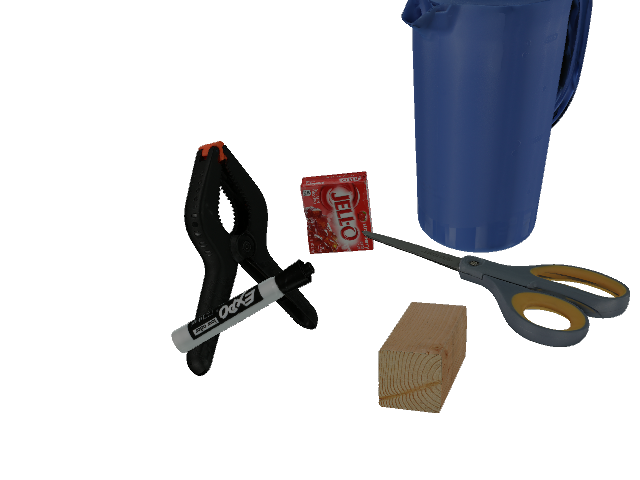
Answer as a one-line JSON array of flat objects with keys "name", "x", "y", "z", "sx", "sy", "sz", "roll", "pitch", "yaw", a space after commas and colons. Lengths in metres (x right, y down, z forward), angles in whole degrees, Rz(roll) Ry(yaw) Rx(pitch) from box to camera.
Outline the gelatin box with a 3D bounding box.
[{"name": "gelatin box", "x": 0.019, "y": -0.030, "z": 1.193, "sx": 0.073, "sy": 0.089, "sz": 0.030, "roll": -4, "pitch": 29, "yaw": 6}]

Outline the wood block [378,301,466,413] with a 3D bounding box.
[{"name": "wood block", "x": 0.154, "y": 0.168, "z": 1.575, "sx": 0.091, "sy": 0.090, "sz": 0.205, "roll": 4, "pitch": 17, "yaw": 16}]

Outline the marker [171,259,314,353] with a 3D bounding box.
[{"name": "marker", "x": -0.057, "y": 0.049, "z": 0.797, "sx": 0.121, "sy": 0.020, "sz": 0.020, "roll": -30, "pitch": -8, "yaw": 13}]

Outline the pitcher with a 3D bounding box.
[{"name": "pitcher", "x": 0.151, "y": -0.118, "z": 0.928, "sx": 0.149, "sy": 0.243, "sz": 0.145, "roll": 6, "pitch": 33, "yaw": 12}]

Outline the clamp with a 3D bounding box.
[{"name": "clamp", "x": -0.074, "y": 0.011, "z": 1.014, "sx": 0.036, "sy": 0.210, "sz": 0.164, "roll": -8, "pitch": 0, "yaw": 42}]

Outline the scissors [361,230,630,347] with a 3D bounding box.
[{"name": "scissors", "x": 0.108, "y": 0.031, "z": 0.738, "sx": 0.202, "sy": 0.016, "sz": 0.096, "roll": 10, "pitch": 31, "yaw": 20}]
